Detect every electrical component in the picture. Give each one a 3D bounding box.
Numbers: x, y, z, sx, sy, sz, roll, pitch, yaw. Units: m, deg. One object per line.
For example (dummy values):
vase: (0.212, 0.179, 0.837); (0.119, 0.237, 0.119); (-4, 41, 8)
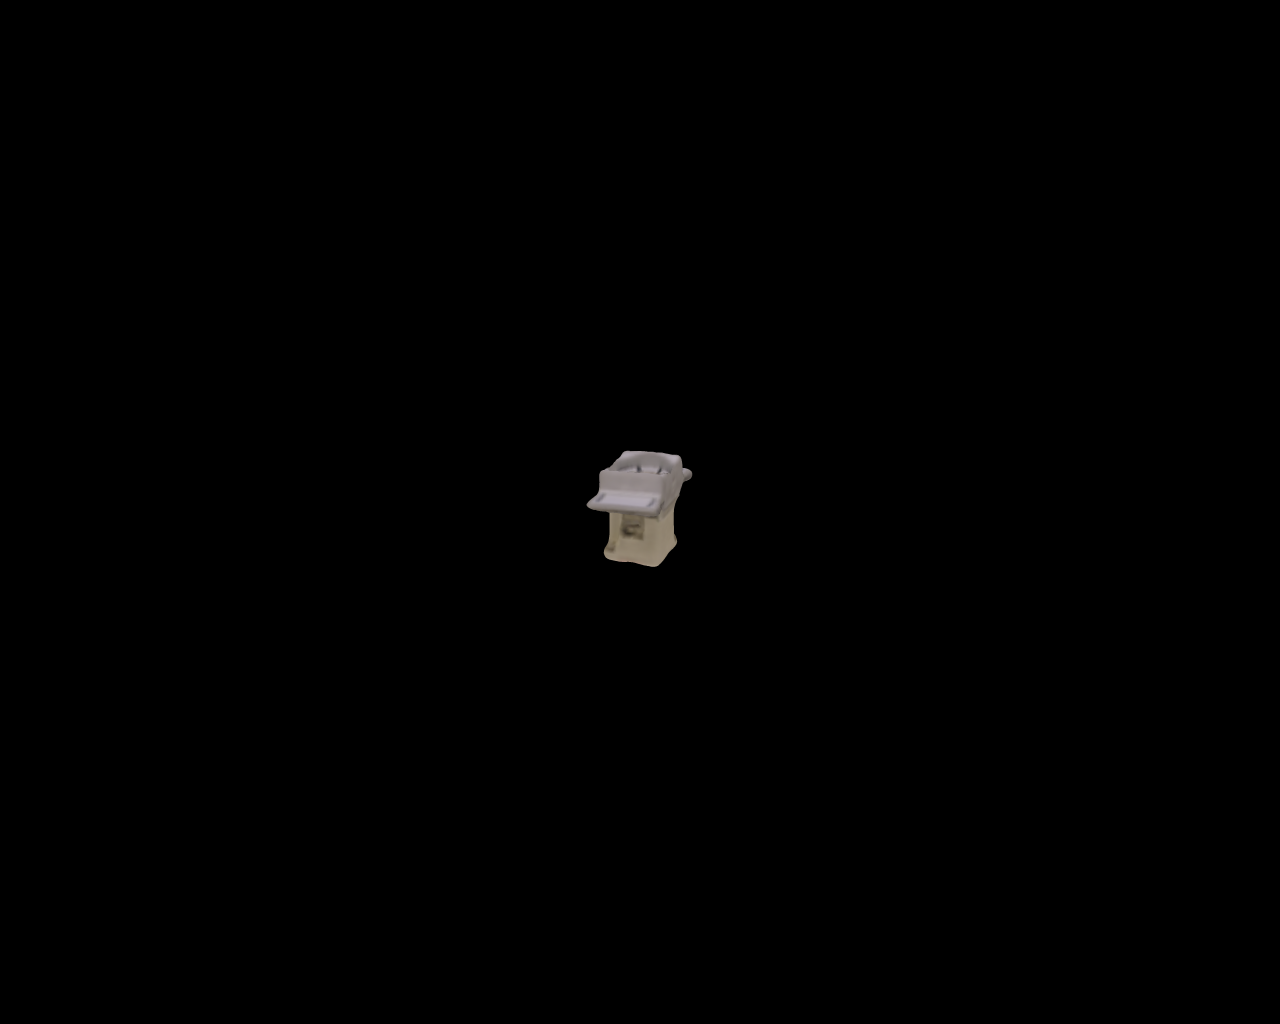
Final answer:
electrical component: (0.001, -0.003, 0.650); (0.042, 0.063, 0.081); (7, 22, 18)
